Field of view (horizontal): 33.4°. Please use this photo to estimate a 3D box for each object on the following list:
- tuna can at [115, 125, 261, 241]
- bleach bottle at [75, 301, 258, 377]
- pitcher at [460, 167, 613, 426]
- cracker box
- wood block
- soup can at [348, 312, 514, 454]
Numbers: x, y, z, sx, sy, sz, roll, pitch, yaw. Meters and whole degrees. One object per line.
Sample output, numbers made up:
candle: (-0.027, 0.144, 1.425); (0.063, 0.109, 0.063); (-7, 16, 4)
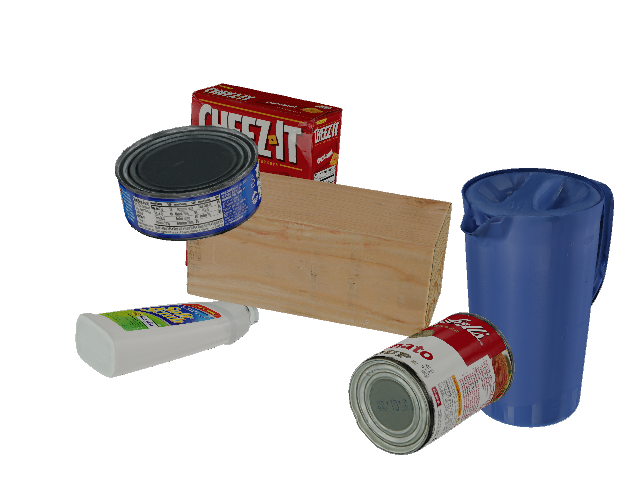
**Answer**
tuna can: (-0.078, -0.035, 0.642); (0.086, 0.034, 0.086); (-4, 33, 2)
bleach bottle: (-0.196, 0.119, 1.442); (0.250, 0.068, 0.103); (-11, 25, -40)
pitcher: (0.216, 0.055, 1.061); (0.149, 0.243, 0.145); (1, 24, 10)
cracker box: (-0.069, -0.057, 1.219); (0.164, 0.214, 0.072); (15, 24, 25)
wood block: (-0.001, 0.008, 0.907); (0.206, 0.090, 0.090); (10, 27, 12)
soup can: (0.075, 0.095, 0.714); (0.069, 0.068, 0.102); (0, 13, 41)
